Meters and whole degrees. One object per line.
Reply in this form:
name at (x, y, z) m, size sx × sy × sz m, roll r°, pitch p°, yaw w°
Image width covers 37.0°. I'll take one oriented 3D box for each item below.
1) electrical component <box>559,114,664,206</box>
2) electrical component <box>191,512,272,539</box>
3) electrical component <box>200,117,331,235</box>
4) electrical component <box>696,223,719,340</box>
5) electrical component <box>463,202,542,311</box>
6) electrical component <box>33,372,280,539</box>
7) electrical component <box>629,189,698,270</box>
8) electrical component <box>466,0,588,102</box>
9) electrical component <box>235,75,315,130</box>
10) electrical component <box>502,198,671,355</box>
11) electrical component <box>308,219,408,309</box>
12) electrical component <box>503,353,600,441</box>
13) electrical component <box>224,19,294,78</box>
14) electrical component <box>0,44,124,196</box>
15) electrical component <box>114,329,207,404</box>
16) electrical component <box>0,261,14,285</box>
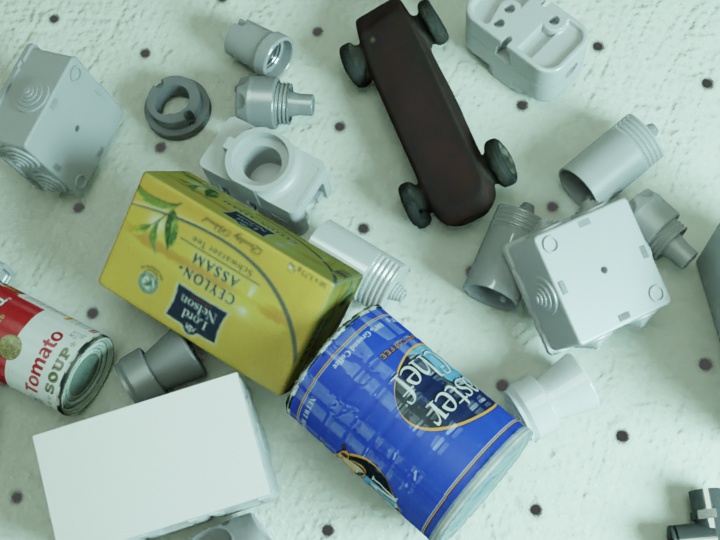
electrical component at (0.199, -0.086, 0.832) m, size 0.081 × 0.043 × 0.043 m, roll -39°, pitch 72°, yaw -9°
electrical component at (-0.089, 0.217, 0.737) m, size 0.077 × 0.044 × 0.079 m, roll -34°, pitch 36°, yaw -7°
electrical component at (-0.074, -0.075, 0.846) m, size 0.089 × 0.055 × 0.050 m, roll 28°, pitch 75°, yaw 14°
electrical component at (0.295, 0.042, 0.752) m, size 0.062 × 0.089 × 0.150 m, roll -11°, pitch 70°, yaw 1°
electrical component at (0.113, -0.015, 0.814) m, size 0.043 × 0.043 × 0.081 m, roll 21°, pitch 73°, yaw 12°
electrical component at (-0.142, 0.141, 0.768) m, size 0.150 × 0.061 × 0.089 m, roll -17°, pitch 75°, yaw -1°
electrical component at (0.225, -0.027, 0.808) m, size 0.043 × 0.043 × 0.062 m, roll -42°, pitch 72°, yaw -10°
electrical component at (0.132, -0.184, 0.864) m, size 0.095 × 0.059 × 0.053 m, roll 41°, pitch 79°, yaw 17°
electrical component at (-0.068, -0.135, 0.874) m, size 0.062 × 0.043 × 0.043 m, roll 4°, pitch 71°, yaw 5°
electrical component at (0.165, 0.004, 0.776) m, size 0.100 × 0.048 × 0.099 m, roll -23°, pitch 88°, yaw -20°
electrical component at (0.000, 0.000, 0.819) m, size 0.081 × 0.043 × 0.043 m, roll 31°, pitch 76°, yaw 15°
electrical component at (0.137, 0.092, 0.773) m, size 0.055 × 0.045 × 0.045 m, roll -28°, pitch 70°, yaw -5°
electrical component at (-0.085, -0.185, 0.896) m, size 0.046 × 0.040 × 0.040 m, roll 32°, pitch 76°, yaw 20°
electrical component at (-0.242, -0.117, 0.855) m, size 0.048 × 0.099 × 0.099 m, roll 16°, pitch 72°, yaw 24°
electrical component at (-0.149, 0.074, 0.805) m, size 0.055 × 0.045 × 0.045 m, roll -32°, pitch 71°, yaw -6°
electrical component at (-0.316, 0.020, 0.834) m, size 0.057 × 0.058 × 0.078 m, roll 24°, pitch 74°, yaw 10°
